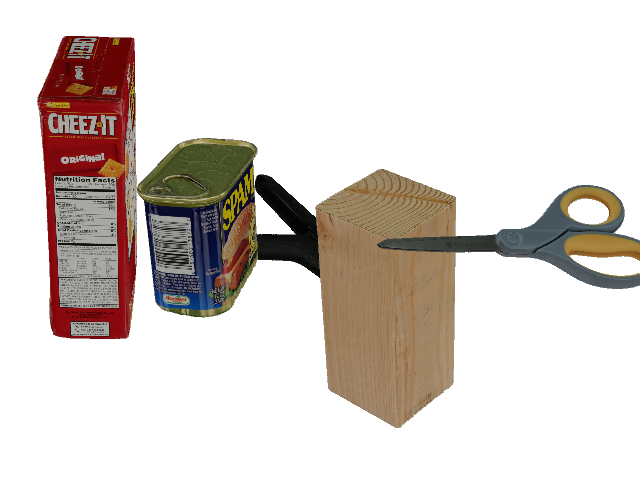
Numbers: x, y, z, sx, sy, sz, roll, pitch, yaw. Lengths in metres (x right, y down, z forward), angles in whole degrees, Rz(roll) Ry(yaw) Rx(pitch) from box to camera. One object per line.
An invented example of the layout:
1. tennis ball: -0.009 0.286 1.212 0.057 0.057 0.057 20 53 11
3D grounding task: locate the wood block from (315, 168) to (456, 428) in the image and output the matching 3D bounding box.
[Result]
1. wood block: 0.062 0.053 0.970 0.091 0.206 0.090 25 42 37

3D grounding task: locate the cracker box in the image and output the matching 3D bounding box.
1. cracker box: -0.194 -0.048 0.907 0.072 0.214 0.164 0 27 -7

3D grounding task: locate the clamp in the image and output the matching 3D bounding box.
1. clamp: -0.013 0.006 1.145 0.210 0.036 0.164 25 36 13

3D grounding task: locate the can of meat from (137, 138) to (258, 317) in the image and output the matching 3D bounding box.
1. can of meat: -0.076 -0.010 0.696 0.057 0.084 0.102 4 26 12

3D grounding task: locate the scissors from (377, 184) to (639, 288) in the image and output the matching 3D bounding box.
1. scissors: 0.142 -0.012 0.765 0.201 0.096 0.016 12 -39 -4
